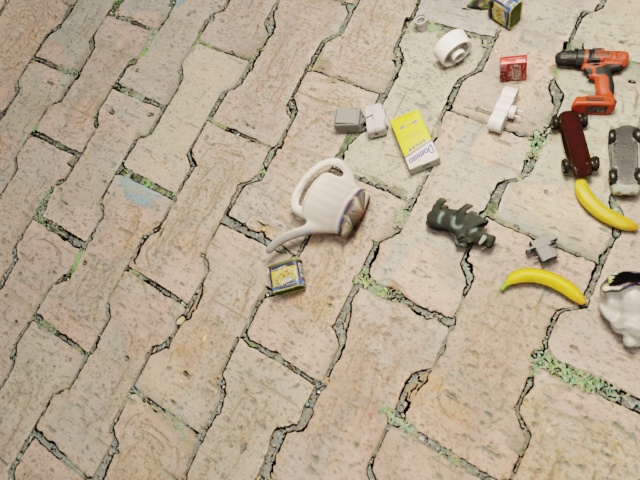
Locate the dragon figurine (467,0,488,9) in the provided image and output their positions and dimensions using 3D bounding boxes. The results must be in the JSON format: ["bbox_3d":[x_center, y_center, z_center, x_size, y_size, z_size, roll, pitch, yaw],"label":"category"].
[{"bbox_3d":[0.510,-0.841,1.609,0.410,0.121,0.245,3,81,29],"label":"dragon figurine"}]

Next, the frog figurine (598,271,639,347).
[{"bbox_3d":[0.717,0.157,1.181,0.137,0.124,0.158,-18,102,3],"label":"frog figurine"}]

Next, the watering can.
[{"bbox_3d":[0.005,-0.075,1.487,0.226,0.102,0.350,26,80,24],"label":"watering can"}]
